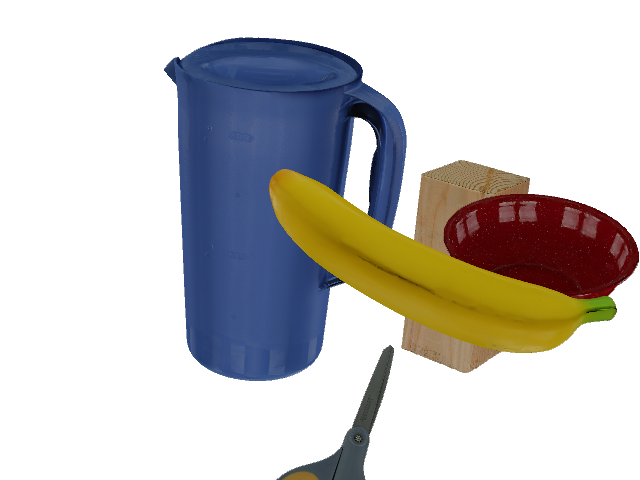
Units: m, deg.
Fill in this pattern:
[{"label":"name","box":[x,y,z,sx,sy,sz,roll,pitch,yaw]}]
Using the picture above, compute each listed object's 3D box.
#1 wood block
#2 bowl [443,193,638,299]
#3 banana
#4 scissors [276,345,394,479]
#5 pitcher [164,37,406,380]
[{"label":"wood block","box":[0.159,0.027,1.177,0.090,0.206,0.090,19,24,33]},{"label":"bowl","box":[0.183,0.022,0.905,0.162,0.055,0.162,1,32,-1]},{"label":"banana","box":[0.045,0.013,0.538,0.198,0.037,0.069,25,18,20]},{"label":"scissors","box":[0.008,0.157,0.817,0.096,0.201,0.016,12,-39,-8]},{"label":"pitcher","box":[-0.034,-0.019,0.791,0.144,0.243,0.149,-6,27,-20]}]
